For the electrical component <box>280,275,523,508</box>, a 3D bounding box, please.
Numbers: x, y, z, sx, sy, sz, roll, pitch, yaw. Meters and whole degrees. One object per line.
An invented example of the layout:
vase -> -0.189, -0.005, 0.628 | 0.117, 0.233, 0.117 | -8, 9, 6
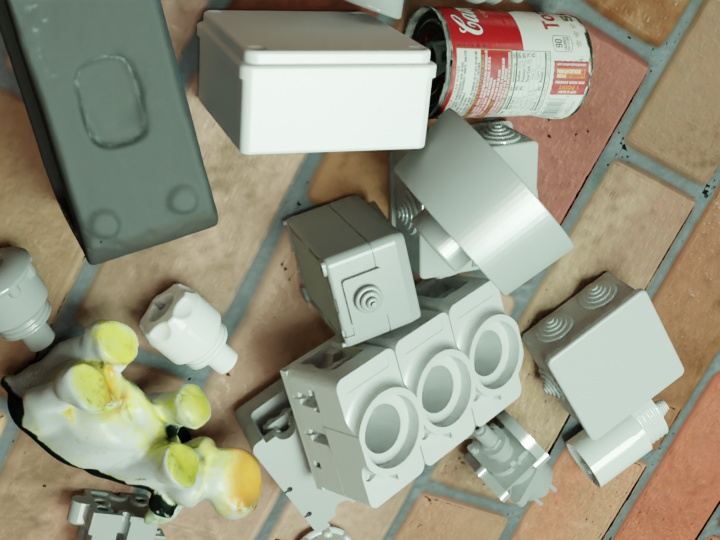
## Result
electrical component -> 0.034, 0.073, 0.698 | 0.150, 0.062, 0.089 | -30, 115, -35

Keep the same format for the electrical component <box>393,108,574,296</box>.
electrical component -> 0.065, -0.033, 0.621 | 0.060, 0.108, 0.108 | -42, 121, 6

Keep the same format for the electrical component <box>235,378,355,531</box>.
electrical component -> -0.039, 0.121, 0.730 | 0.050, 0.055, 0.089 | -35, 120, -5

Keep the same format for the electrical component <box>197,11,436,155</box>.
electrical component -> -0.028, -0.108, 0.607 | 0.109, 0.108, 0.056 | -4, 116, -20

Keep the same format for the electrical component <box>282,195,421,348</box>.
electrical component -> 0.000, 0.000, 0.670 | 0.061, 0.096, 0.061 | -21, 118, -13

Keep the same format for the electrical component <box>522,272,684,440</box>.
electrical component -> 0.179, 0.062, 0.797 | 0.100, 0.048, 0.099 | -36, 120, -4

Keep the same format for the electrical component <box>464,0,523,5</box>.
electrical component -> 0.077, -0.182, 0.655 | 0.062, 0.048, 0.048 | 17, 104, -34

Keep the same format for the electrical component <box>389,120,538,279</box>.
electrical component -> 0.069, -0.046, 0.706 | 0.100, 0.048, 0.099 | -10, 115, -18

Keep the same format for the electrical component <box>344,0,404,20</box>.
electrical component -> 0.012, -0.180, 0.628 | 0.045, 0.045, 0.055 | 13, 106, -26

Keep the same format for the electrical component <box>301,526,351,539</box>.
electrical component -> -0.019, 0.219, 0.776 | 0.048, 0.062, 0.048 | -8, 114, -19

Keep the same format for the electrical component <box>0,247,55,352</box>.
electrical component -> -0.202, 0.021, 0.629 | 0.048, 0.048, 0.062 | -31, 127, -7

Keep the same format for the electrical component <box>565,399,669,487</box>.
electrical component -> 0.206, 0.128, 0.839 | 0.081, 0.043, 0.043 | -35, 120, -5

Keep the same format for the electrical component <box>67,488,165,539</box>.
electrical component -> -0.164, 0.180, 0.711 | 0.066, 0.048, 0.055 | 13, 99, -26

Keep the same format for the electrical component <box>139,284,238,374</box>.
electrical component -> -0.104, 0.041, 0.677 | 0.043, 0.043, 0.062 | -45, 121, 1
